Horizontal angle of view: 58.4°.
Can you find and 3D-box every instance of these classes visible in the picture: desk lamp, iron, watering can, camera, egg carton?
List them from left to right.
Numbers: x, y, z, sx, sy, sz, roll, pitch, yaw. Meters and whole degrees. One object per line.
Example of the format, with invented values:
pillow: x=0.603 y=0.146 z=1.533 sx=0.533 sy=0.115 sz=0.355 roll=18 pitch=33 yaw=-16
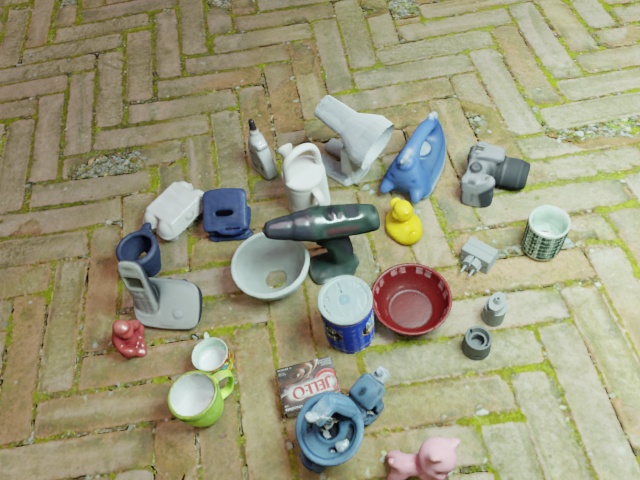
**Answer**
egg carton: x=-0.336 y=-0.068 z=1.345 sx=0.107 sy=0.069 sz=0.150 roll=29 pitch=65 yaw=23
watering can: x=-0.041 y=-0.145 z=1.282 sx=0.172 sy=0.194 sz=0.101 roll=30 pitch=65 yaw=24
desk lamp: x=0.066 y=-0.222 z=1.308 sx=0.202 sy=0.214 sz=0.118 roll=31 pitch=66 yaw=25
iron: x=0.233 y=-0.215 z=1.325 sx=0.118 sy=0.142 sz=0.258 roll=20 pitch=61 yaw=19
camera: x=0.395 y=-0.151 z=1.286 sx=0.136 sy=0.101 sz=0.143 roll=14 pitch=60 yaw=16

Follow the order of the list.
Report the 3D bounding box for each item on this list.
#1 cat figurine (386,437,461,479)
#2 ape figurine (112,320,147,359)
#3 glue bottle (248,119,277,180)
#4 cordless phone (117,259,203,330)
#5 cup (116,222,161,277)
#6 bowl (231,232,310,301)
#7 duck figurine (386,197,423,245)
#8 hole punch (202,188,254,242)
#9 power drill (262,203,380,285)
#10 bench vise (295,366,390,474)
cat figurine: x=0.173 y=0.370 z=0.960 sx=0.127 sy=0.118 sz=0.067 roll=-7 pitch=56 yaw=3
ape figurine: x=-0.394 y=0.194 z=1.165 sx=0.076 sy=0.092 sz=0.078 roll=16 pitch=60 yaw=17
glue bottle: x=-0.145 y=-0.222 z=1.359 sx=0.037 sy=0.173 sz=0.078 roll=-36 pitch=59 yaw=-15
cordless phone: x=-0.323 y=0.104 z=1.159 sx=0.147 sy=0.185 sz=0.094 roll=1 pitch=57 yaw=8
cup: x=-0.388 y=0.029 z=1.272 sx=0.091 sy=0.095 sz=0.118 roll=4 pitch=57 yaw=10
bowl: x=-0.101 y=0.066 z=1.223 sx=0.167 sy=0.075 sz=0.167 roll=-3 pitch=56 yaw=5
duck figurine: x=0.184 y=-0.047 z=1.254 sx=0.077 sy=0.086 sz=0.104 roll=-24 pitch=57 yaw=-8
hole punch: x=-0.211 y=-0.058 z=1.309 sx=0.108 sy=0.091 sz=0.101 roll=-5 pitch=56 yaw=4
power drill: x=0.011 y=0.004 z=1.168 sx=0.229 sy=0.209 sz=0.075 roll=-16 pitch=56 yaw=-3
bench vise: x=0.030 y=0.282 z=0.975 sx=0.121 sy=0.220 sz=0.208 roll=20 pitch=61 yaw=19
